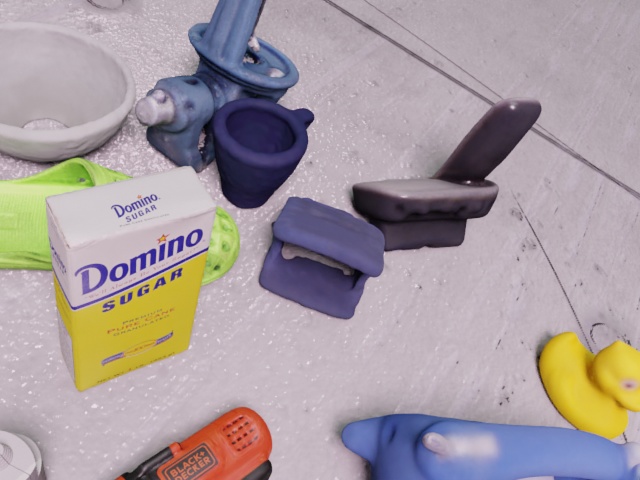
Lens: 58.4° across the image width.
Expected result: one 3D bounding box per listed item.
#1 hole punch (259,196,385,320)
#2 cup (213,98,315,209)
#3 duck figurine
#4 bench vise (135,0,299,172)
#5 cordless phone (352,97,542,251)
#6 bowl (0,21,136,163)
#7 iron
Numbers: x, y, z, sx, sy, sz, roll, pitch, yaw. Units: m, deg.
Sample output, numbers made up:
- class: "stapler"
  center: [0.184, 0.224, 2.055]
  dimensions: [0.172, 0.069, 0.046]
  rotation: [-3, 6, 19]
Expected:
- class: "hole punch"
  center: [0.005, 0.002, 0.534]
  dimensions: [0.108, 0.091, 0.101]
  rotation: [21, 48, -3]
- class: "cup"
  center: [-0.058, -0.084, 0.577]
  dimensions: [0.091, 0.095, 0.118]
  rotation: [43, 50, 16]
- class: "duck figurine"
  center: [0.265, 0.125, 0.537]
  dimensions: [0.078, 0.086, 0.104]
  rotation: [-12, 58, -29]
- class: "bench vise"
  center: [-0.083, -0.178, 0.560]
  dimensions: [0.121, 0.219, 0.207]
  rotation: [23, 48, -2]
- class: "cordless phone"
  center: [0.127, -0.078, 0.582]
  dimensions: [0.148, 0.185, 0.094]
  rotation: [-8, 56, -26]
- class: "bowl"
  center: [-0.265, -0.129, 0.547]
  dimensions: [0.168, 0.074, 0.167]
  rotation: [11, 50, -13]
- class: "iron"
  center: [0.153, 0.171, 0.420]
  dimensions: [0.259, 0.141, 0.118]
  rotation: [6, 51, -17]
